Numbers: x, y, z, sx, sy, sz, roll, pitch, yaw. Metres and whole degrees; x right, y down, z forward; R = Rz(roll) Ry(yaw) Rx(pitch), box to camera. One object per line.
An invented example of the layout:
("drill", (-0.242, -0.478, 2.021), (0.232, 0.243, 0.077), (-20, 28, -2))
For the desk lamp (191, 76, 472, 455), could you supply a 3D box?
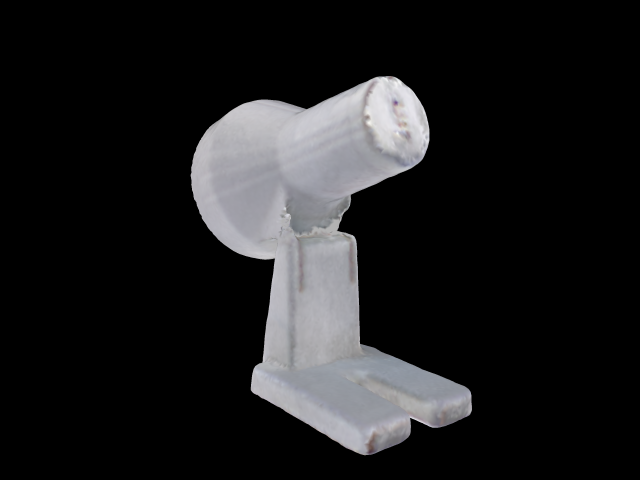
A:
("desk lamp", (0.004, 0.001, 0.400), (0.118, 0.213, 0.202), (-7, 11, -39))
